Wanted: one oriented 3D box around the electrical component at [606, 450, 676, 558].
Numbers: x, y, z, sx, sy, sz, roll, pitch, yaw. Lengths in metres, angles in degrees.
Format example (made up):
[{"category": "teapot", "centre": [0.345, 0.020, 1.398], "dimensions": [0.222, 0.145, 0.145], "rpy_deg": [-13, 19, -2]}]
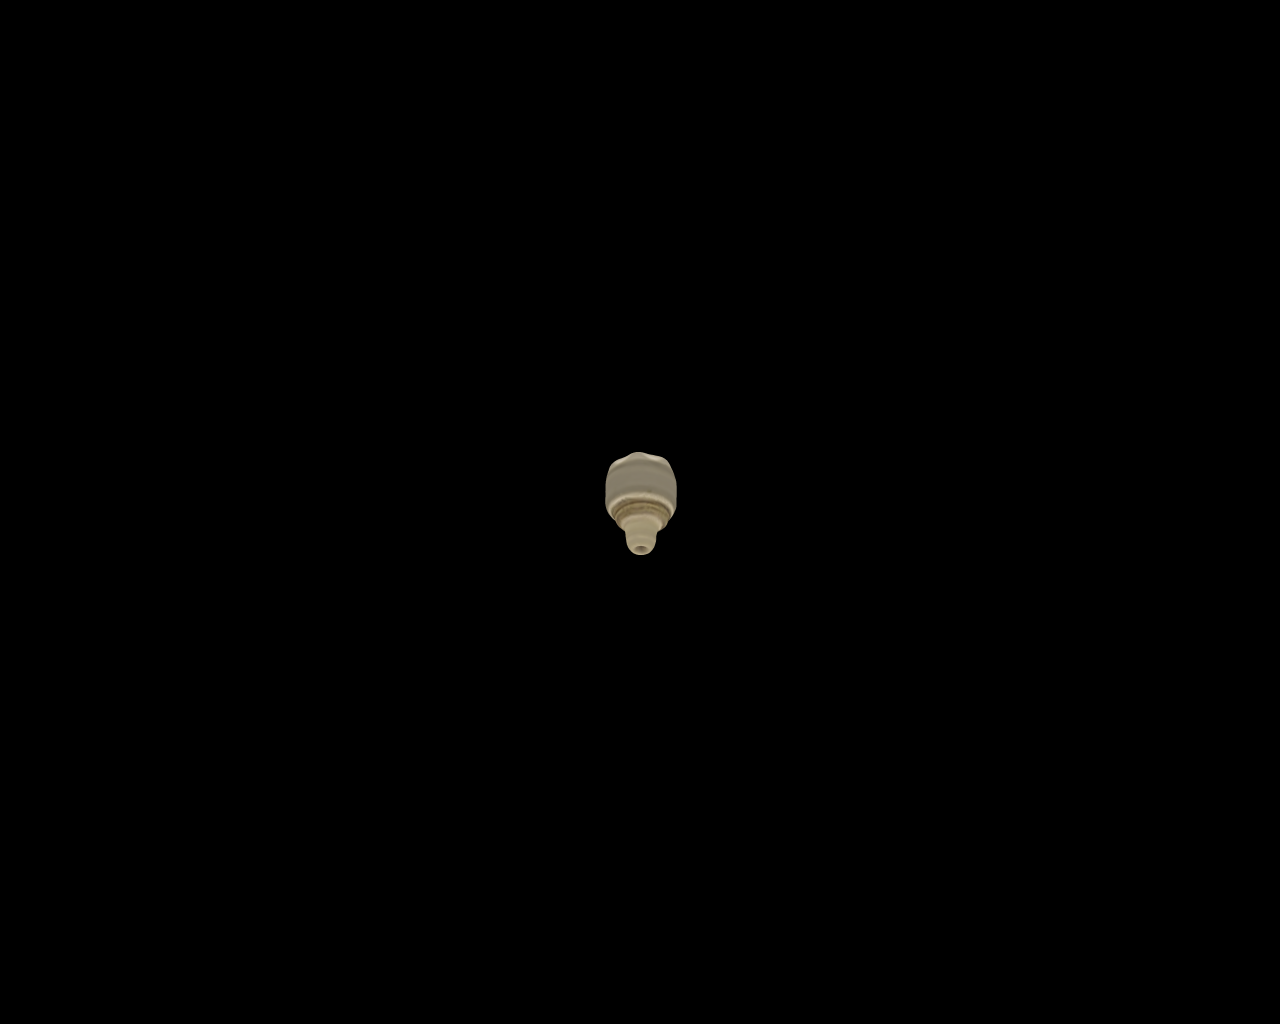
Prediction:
[{"category": "electrical component", "centre": [0.001, -0.003, 0.650], "dimensions": [0.043, 0.062, 0.043], "rpy_deg": [0, -33, 0]}]
